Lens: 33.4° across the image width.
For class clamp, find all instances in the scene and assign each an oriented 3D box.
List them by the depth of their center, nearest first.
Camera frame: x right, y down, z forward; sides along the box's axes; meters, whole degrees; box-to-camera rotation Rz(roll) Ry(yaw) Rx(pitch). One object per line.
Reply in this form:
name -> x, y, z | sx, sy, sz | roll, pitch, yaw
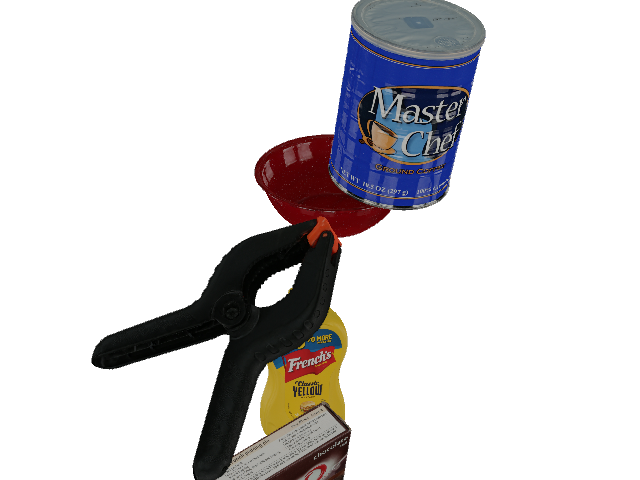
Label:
clamp -> -0.047, 0.060, 0.649 | 0.171, 0.120, 0.039 | -39, -24, 0

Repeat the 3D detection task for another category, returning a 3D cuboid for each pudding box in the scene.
pudding box -> -0.032, 0.184, 0.817 | 0.113, 0.090, 0.039 | -29, 56, -28

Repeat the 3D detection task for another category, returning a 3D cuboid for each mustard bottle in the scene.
mustard bottle -> -0.018, 0.127, 1.201 | 0.096, 0.192, 0.058 | -2, 19, -11

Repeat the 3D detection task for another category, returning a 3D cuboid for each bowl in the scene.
bowl -> 0.013, -0.049, 1.097 | 0.162, 0.055, 0.162 | 1, 32, -1

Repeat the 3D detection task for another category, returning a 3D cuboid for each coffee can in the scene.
coffee can -> 0.065, -0.110, 0.845 | 0.102, 0.140, 0.103 | 6, 36, -4
